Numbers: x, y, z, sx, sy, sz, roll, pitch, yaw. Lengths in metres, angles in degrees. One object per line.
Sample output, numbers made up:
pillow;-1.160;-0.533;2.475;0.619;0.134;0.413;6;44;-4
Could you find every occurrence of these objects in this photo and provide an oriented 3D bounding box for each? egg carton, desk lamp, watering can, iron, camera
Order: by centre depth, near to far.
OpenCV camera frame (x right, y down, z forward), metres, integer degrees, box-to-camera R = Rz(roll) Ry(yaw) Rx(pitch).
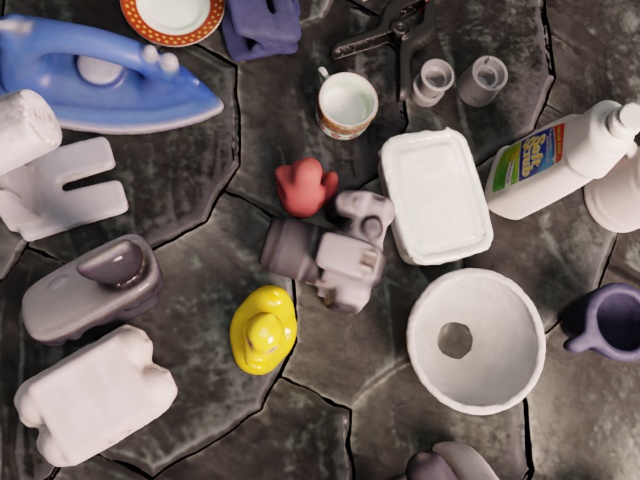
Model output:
desk lamp;-0.322;-0.072;0.570;0.203;0.213;0.118;-19;82;-12
egg carton;-0.236;0.167;0.612;0.150;0.069;0.107;-32;85;-13
iron;-0.239;-0.197;0.645;0.258;0.141;0.119;6;78;-8
camera;0.006;0.002;0.667;0.137;0.100;0.143;17;77;-5
watering can;0.432;-0.075;0.703;0.173;0.194;0.101;12;77;-6

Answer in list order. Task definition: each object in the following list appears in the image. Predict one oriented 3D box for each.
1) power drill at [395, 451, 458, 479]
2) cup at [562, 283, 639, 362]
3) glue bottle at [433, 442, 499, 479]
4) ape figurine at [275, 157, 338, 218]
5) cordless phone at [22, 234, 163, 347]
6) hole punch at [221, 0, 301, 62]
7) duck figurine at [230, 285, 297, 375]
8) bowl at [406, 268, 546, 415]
power drill;0.120;0.305;0.571;0.076;0.208;0.229;-25;84;-13
cup;0.333;0.109;0.702;0.118;0.095;0.091;-25;84;-13
glue bottle;0.167;0.263;0.605;0.037;0.173;0.078;-5;80;-10
ape figurine;-0.017;-0.070;0.682;0.078;0.092;0.076;27;76;-3
cordless phone;-0.238;0.043;0.576;0.148;0.185;0.094;-33;85;-13
hole punch;-0.074;-0.293;0.717;0.101;0.091;0.108;-13;81;-11
duck figurine;-0.062;0.100;0.645;0.077;0.086;0.104;17;77;-5
bowl;0.176;0.120;0.685;0.167;0.074;0.167;2;79;-9
